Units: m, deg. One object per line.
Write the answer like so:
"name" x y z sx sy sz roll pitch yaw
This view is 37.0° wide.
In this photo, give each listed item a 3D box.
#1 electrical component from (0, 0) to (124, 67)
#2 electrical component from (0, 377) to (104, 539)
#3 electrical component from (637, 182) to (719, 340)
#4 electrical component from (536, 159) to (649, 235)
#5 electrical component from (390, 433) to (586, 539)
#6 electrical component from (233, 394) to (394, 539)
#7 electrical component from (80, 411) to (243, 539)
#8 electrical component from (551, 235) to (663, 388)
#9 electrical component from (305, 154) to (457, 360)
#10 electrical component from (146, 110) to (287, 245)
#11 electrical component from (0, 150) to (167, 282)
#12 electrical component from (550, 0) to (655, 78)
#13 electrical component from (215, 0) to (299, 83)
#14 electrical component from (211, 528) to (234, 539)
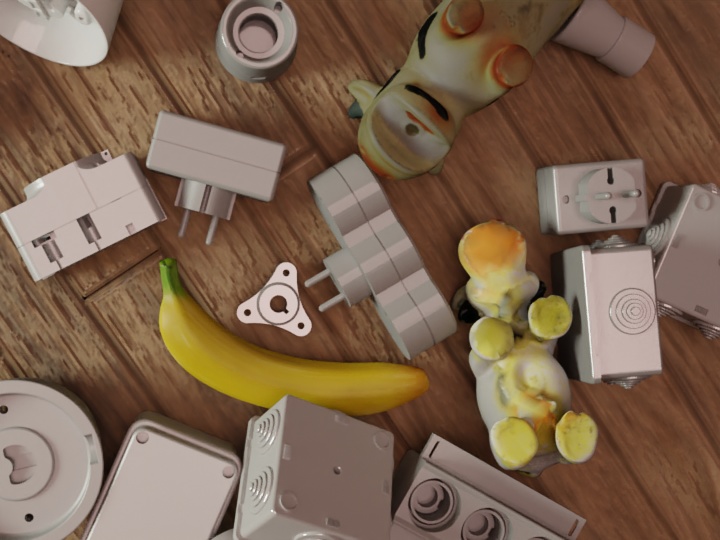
"electrical component" -0.194 -0.174 0.661 0.099 0.099 0.064 22 82 -9
"electrical component" -0.216 0.120 0.685 0.108 0.060 0.108 0 92 -8
"electrical component" 0.243 -0.006 0.754 0.100 0.048 0.099 23 89 -8
"electrical component" 0.163 -0.050 0.726 0.066 0.077 0.047 -5 93 -8
"electrical component" 0.079 0.171 0.729 0.121 0.063 0.078 30 87 -8
"electrical component" -0.026 0.135 0.682 0.100 0.048 0.099 23 48 -23
"electrical component" -0.132 0.157 0.701 0.078 0.057 0.113 24 89 -9
"electrical component" 0.164 0.028 0.718 0.048 0.100 0.099 -4 88 -3
"electrical component" 0.000 0.000 0.716 0.074 0.052 0.138 -30 96 -6
"electrical component" -0.099 -0.055 0.702 0.083 0.047 0.075 15 90 -9
"electrical component" -0.178 -0.038 0.690 0.089 0.050 0.055 -27 96 -7
"electrical component" 0.170 -0.162 0.742 0.065 0.044 0.044 28 88 -13
"electrical component" -0.067 -0.153 0.704 0.055 0.047 0.055 0 92 -8
"electrical component" -0.069 0.225 0.683 0.108 0.060 0.108 -24 125 -39
